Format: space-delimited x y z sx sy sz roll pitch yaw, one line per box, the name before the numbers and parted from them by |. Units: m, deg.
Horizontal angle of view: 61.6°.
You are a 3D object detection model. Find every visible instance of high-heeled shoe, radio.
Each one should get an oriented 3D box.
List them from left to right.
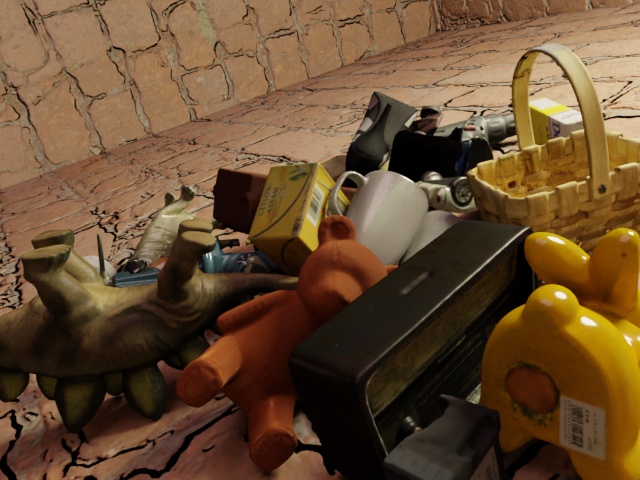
high-heeled shoe | 0.097 -0.169 0.913 0.086 0.145 0.249 26 19 5
radio | 0.092 0.087 0.433 0.229 0.131 0.073 -32 28 -33

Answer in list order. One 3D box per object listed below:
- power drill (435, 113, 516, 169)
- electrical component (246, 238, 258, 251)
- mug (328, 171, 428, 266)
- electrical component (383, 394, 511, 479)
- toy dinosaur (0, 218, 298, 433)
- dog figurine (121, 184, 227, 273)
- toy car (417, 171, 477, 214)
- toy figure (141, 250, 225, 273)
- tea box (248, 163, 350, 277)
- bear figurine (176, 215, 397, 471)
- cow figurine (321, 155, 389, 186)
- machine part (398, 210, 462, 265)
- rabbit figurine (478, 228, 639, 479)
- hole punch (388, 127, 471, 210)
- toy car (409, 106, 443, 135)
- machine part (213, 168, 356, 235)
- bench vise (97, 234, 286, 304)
power drill | 0.274 -0.176 0.977 0.232 0.085 0.207 -9 28 20
electrical component | -0.067 0.009 0.824 0.078 0.045 0.102 -27 25 -21
mug | 0.055 -0.017 0.579 0.081 0.109 0.107 -17 40 52
electrical component | 0.072 0.164 0.344 0.048 0.074 0.119 6 28 44
toy dinosaur | -0.239 0.091 0.546 0.472 0.198 0.105 -6 14 -1
dog figurine | -0.265 0.021 0.884 0.190 0.121 0.172 -53 6 -30
toy car | 0.218 -0.068 0.748 0.202 0.056 0.074 -8 17 -28
toy figure | -0.205 0.051 0.778 0.058 0.064 0.154 0 13 44
tea box | -0.001 -0.002 0.621 0.068 0.169 0.098 -1 59 29
bear figurine | -0.012 0.080 0.480 0.196 0.120 0.132 -43 7 9
cow figurine | 0.077 -0.109 0.955 0.127 0.085 0.195 -32 26 -19
machine part | 0.124 0.034 0.600 0.079 0.079 0.243 -6 25 23
rabbit figurine | 0.198 0.072 0.409 0.173 0.162 0.122 -12 3 -38
hole punch | 0.176 -0.107 0.834 0.116 0.142 0.092 21 15 35
toy car | 0.147 -0.176 0.985 0.202 0.053 0.089 -33 22 56
machine part | -0.043 -0.048 0.790 0.201 0.087 0.202 5 9 -31
bench vise | -0.151 0.049 0.669 0.241 0.128 0.224 -5 11 -18
